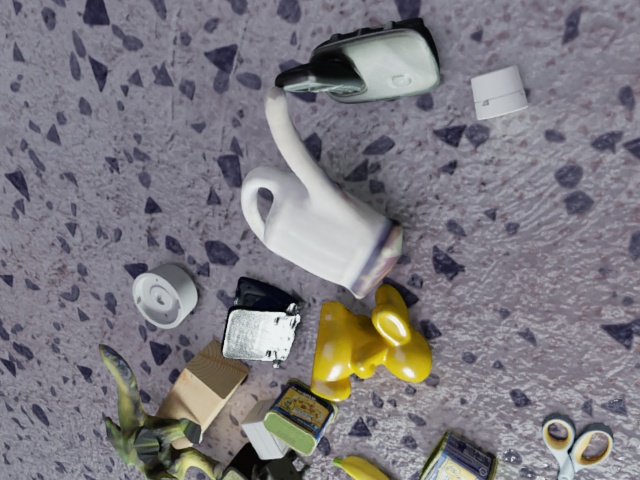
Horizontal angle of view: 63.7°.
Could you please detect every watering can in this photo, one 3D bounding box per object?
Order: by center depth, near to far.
[{"bbox_3d":[0.002,-0.032,0.640,0.224,0.106,0.341,27,155,3],"label":"watering can"}]

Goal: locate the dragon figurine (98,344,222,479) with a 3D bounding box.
[{"bbox_3d":[-0.327,0.365,0.926,0.240,0.124,0.408,-20,100,39],"label":"dragon figurine"}]
